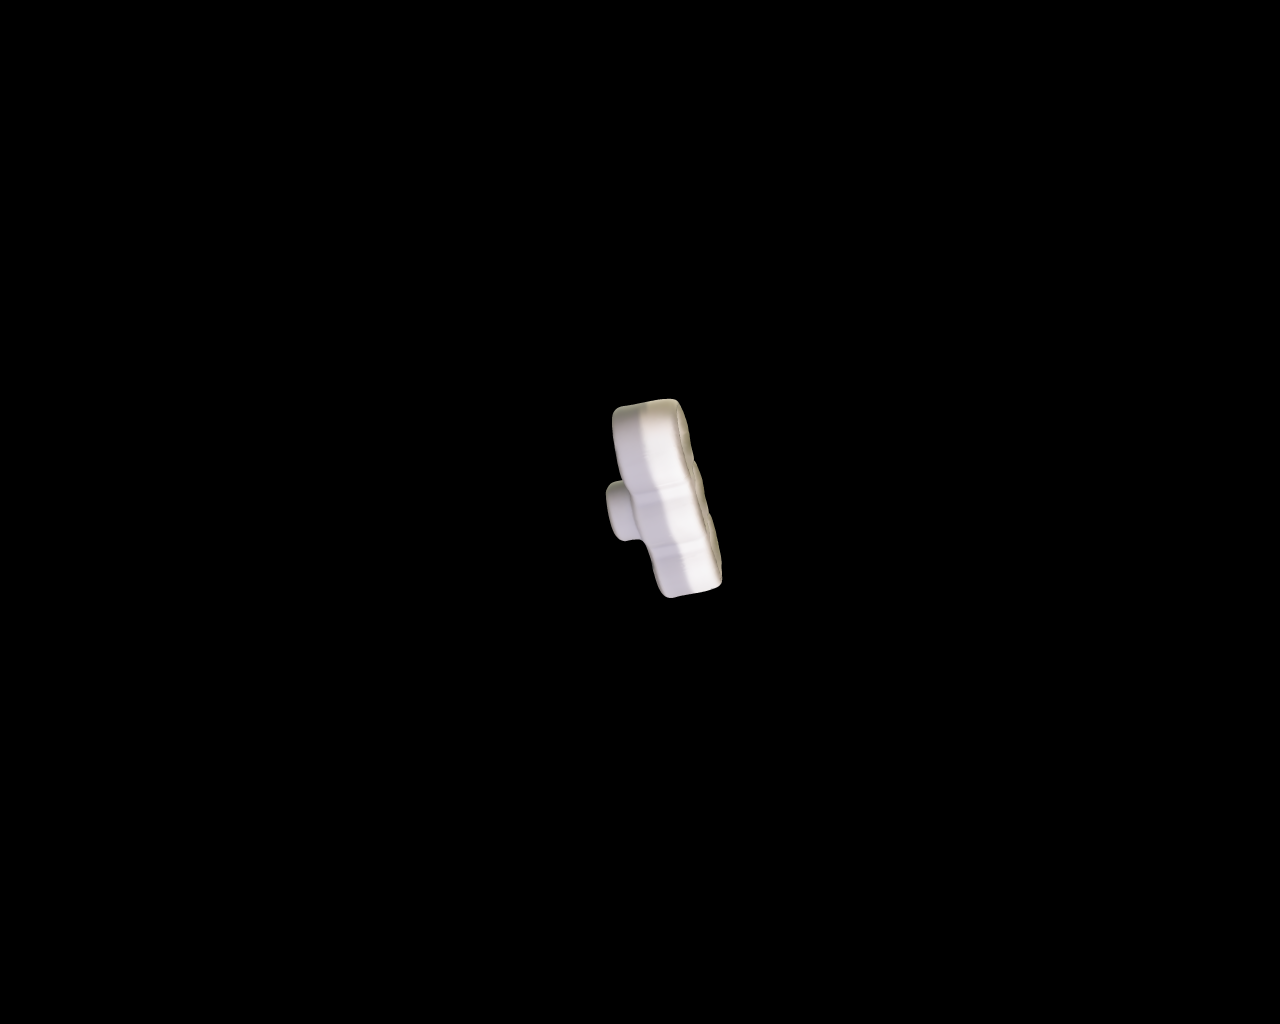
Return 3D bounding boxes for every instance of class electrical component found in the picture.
[{"bbox_3d":[0.001,-0.003,0.650,0.074,0.138,0.052,-11,39,9],"label":"electrical component"}]
